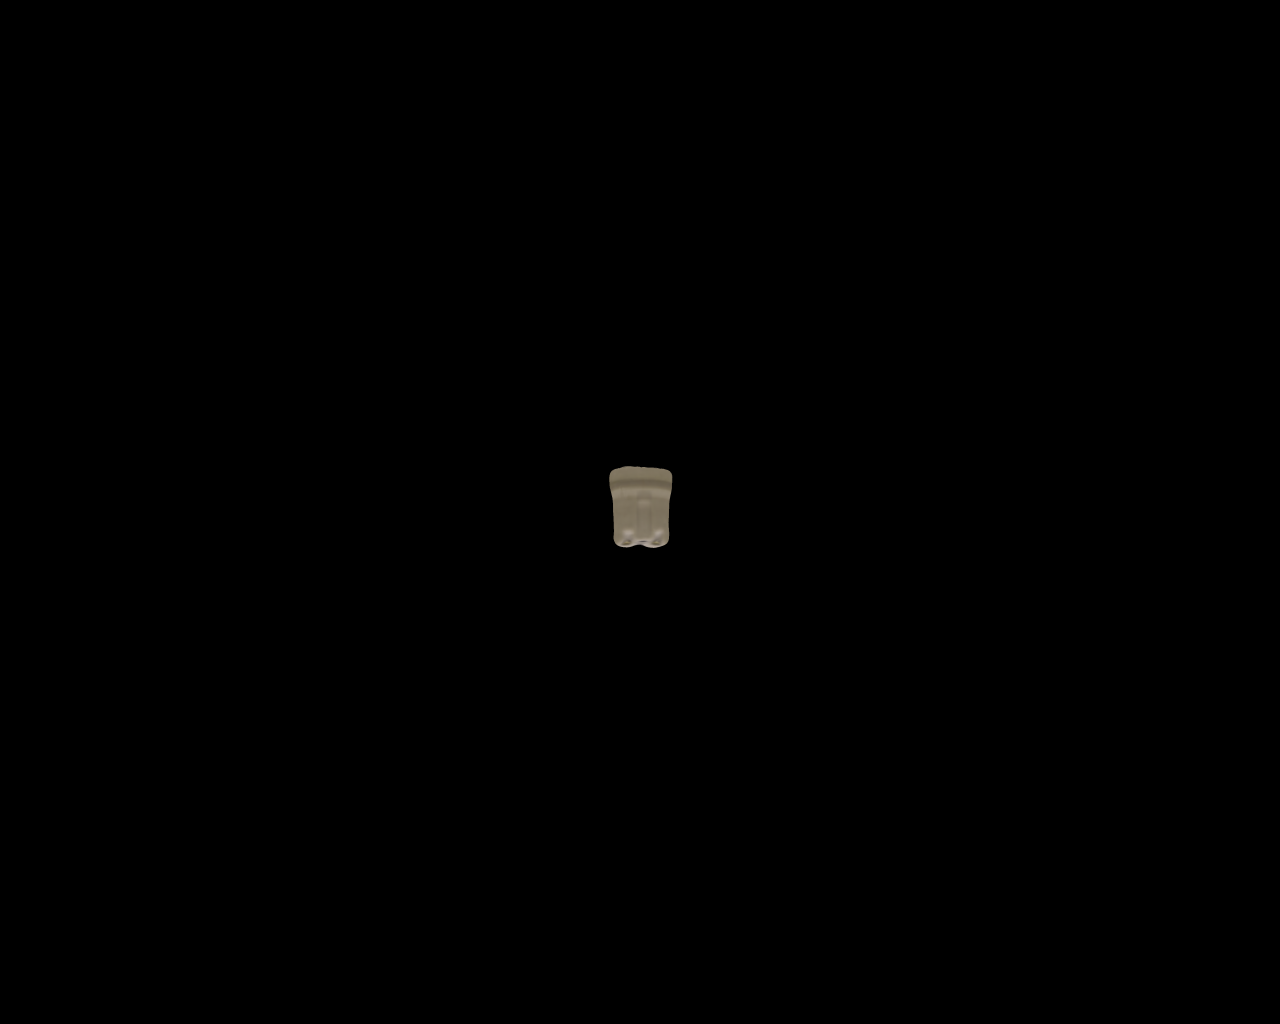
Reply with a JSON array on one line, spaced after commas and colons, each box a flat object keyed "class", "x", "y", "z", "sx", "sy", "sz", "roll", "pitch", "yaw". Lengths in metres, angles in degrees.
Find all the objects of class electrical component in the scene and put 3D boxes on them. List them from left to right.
[{"class": "electrical component", "x": 0.001, "y": -0.003, "z": 0.650, "sx": 0.040, "sy": 0.046, "sz": 0.040, "roll": 0, "pitch": -7, "yaw": 0}]
